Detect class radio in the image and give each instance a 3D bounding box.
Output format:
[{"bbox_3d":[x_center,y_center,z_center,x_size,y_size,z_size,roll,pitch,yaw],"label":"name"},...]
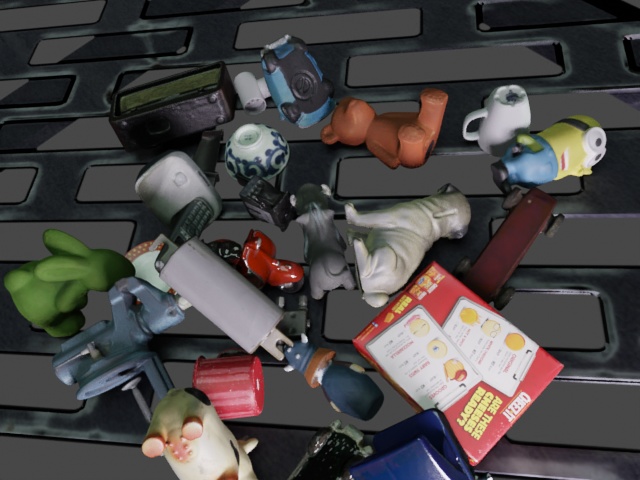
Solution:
[{"bbox_3d":[-0.276,-0.251,1.014,0.230,0.073,0.131,-17,41,4],"label":"radio"}]

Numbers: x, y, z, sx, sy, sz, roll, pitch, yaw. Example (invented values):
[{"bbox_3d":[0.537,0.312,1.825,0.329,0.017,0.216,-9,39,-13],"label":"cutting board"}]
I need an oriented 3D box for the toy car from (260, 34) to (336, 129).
[{"bbox_3d":[-0.054,-0.282,0.981,0.109,0.161,0.103,-40,18,-20],"label":"toy car"}]

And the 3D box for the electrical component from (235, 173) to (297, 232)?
[{"bbox_3d":[-0.101,-0.069,0.896,0.119,0.074,0.048,27,69,19],"label":"electrical component"}]

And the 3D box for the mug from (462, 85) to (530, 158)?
[{"bbox_3d":[0.288,-0.197,0.867,0.110,0.107,0.081,1,61,10],"label":"mug"}]

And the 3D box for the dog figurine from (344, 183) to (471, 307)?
[{"bbox_3d":[0.141,0.008,0.782,0.191,0.121,0.172,-9,68,0],"label":"dog figurine"}]

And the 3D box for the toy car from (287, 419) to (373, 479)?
[{"bbox_3d":[-0.014,0.320,0.676,0.074,0.056,0.202,31,71,31],"label":"toy car"}]

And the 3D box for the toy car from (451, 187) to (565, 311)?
[{"bbox_3d":[0.276,0.010,0.787,0.089,0.053,0.202,34,76,19],"label":"toy car"}]

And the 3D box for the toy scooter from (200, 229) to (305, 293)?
[{"bbox_3d":[-0.118,0.029,0.811,0.184,0.135,0.075,5,63,15],"label":"toy scooter"}]

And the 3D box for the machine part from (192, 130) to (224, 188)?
[{"bbox_3d":[-0.211,-0.140,0.979,0.084,0.039,0.139,4,64,20],"label":"machine part"}]

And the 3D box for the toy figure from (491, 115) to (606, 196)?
[{"bbox_3d":[0.354,-0.136,0.837,0.180,0.082,0.089,-22,61,2],"label":"toy figure"}]

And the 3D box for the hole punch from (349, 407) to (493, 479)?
[{"bbox_3d":[0.111,0.273,0.621,0.142,0.092,0.116,-36,74,23],"label":"hole punch"}]

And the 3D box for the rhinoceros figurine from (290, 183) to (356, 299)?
[{"bbox_3d":[-0.002,-0.002,0.816,0.073,0.112,0.190,-17,52,6],"label":"rhinoceros figurine"}]

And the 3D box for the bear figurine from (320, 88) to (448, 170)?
[{"bbox_3d":[0.099,-0.199,0.898,0.196,0.131,0.120,29,69,17],"label":"bear figurine"}]

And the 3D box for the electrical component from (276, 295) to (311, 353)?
[{"bbox_3d":[-0.045,0.128,0.806,0.063,0.021,0.094,-4,61,9],"label":"electrical component"}]

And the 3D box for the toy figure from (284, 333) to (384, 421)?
[{"bbox_3d":[0.014,0.188,0.742,0.155,0.057,0.064,30,63,30],"label":"toy figure"}]

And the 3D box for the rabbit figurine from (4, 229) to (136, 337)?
[{"bbox_3d":[-0.383,0.051,0.842,0.170,0.158,0.121,-19,50,4],"label":"rabbit figurine"}]

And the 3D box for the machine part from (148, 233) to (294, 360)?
[{"bbox_3d":[-0.135,0.076,0.749,0.243,0.079,0.079,40,74,2],"label":"machine part"}]

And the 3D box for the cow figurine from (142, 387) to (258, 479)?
[{"bbox_3d":[-0.137,0.262,0.666,0.085,0.194,0.127,-26,24,2],"label":"cow figurine"}]

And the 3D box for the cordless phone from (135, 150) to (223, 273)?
[{"bbox_3d":[-0.243,-0.037,0.855,0.089,0.146,0.184,-10,44,26],"label":"cordless phone"}]

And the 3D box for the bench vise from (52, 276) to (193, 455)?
[{"bbox_3d":[-0.251,0.181,0.769,0.224,0.129,0.240,-28,78,-14],"label":"bench vise"}]
